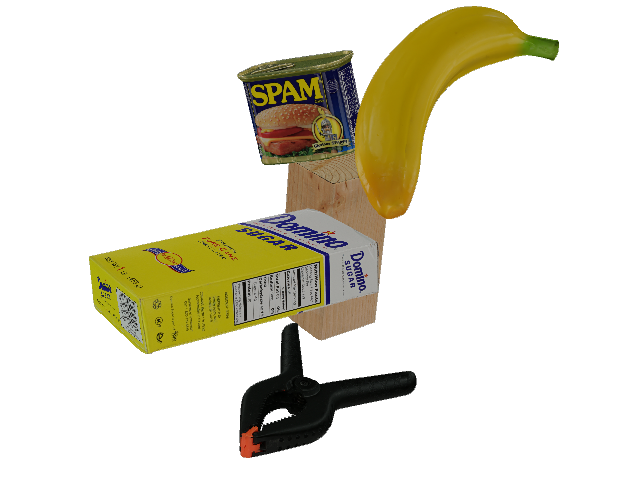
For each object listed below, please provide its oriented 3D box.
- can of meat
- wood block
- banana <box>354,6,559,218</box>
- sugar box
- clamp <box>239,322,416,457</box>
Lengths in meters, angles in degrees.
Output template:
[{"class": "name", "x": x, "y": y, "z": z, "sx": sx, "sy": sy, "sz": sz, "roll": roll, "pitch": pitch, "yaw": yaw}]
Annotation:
[{"class": "can of meat", "x": -0.014, "y": -0.116, "z": 0.940, "sx": 0.102, "sy": 0.084, "sz": 0.057, "roll": -3, "pitch": 20, "yaw": 27}, {"class": "wood block", "x": 0.015, "y": 0.002, "z": 1.277, "sx": 0.090, "sy": 0.206, "sz": 0.090, "roll": -15, "pitch": 32, "yaw": -34}, {"class": "banana", "x": 0.064, "y": -0.084, "z": 0.587, "sx": 0.070, "sy": 0.037, "sz": 0.197, "roll": 27, "pitch": 49, "yaw": 22}, {"class": "sugar box", "x": -0.057, "y": 0.022, "z": 0.726, "sx": 0.175, "sy": 0.048, "sz": 0.093, "roll": -16, "pitch": 25, "yaw": -28}, {"class": "clamp", "x": -0.007, "y": 0.160, "z": 1.087, "sx": 0.165, "sy": 0.036, "sz": 0.209, "roll": 16, "pitch": 30, "yaw": 21}]
